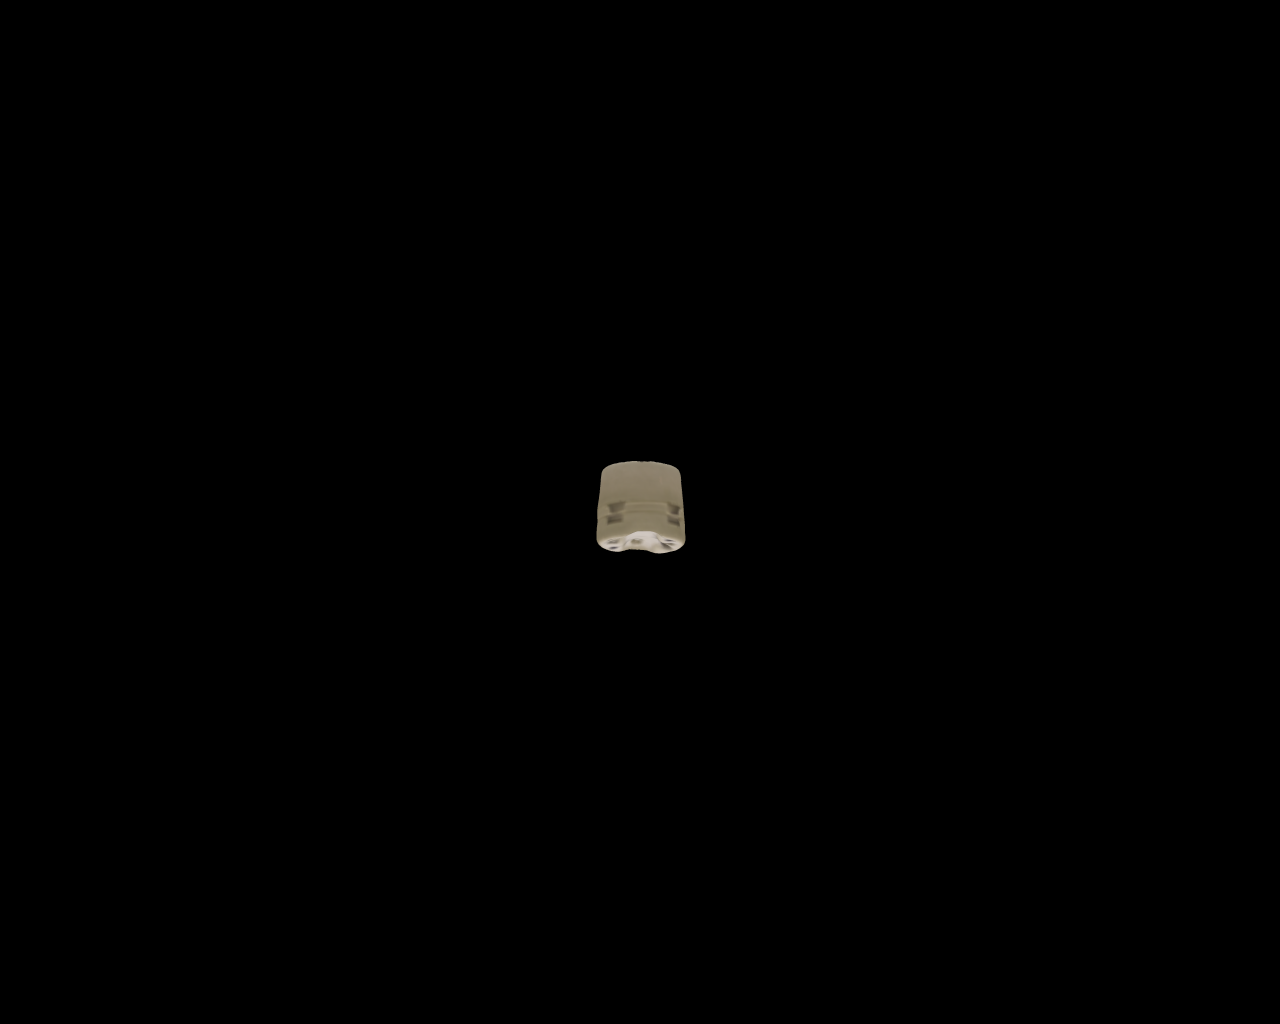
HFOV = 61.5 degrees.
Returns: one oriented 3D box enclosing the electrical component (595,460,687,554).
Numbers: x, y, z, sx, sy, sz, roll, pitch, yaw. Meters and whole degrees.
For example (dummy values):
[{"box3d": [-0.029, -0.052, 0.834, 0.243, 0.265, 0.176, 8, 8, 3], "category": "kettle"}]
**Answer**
[{"box3d": [0.001, -0.003, 0.650, 0.055, 0.047, 0.055, 0, -13, 0], "category": "electrical component"}]
